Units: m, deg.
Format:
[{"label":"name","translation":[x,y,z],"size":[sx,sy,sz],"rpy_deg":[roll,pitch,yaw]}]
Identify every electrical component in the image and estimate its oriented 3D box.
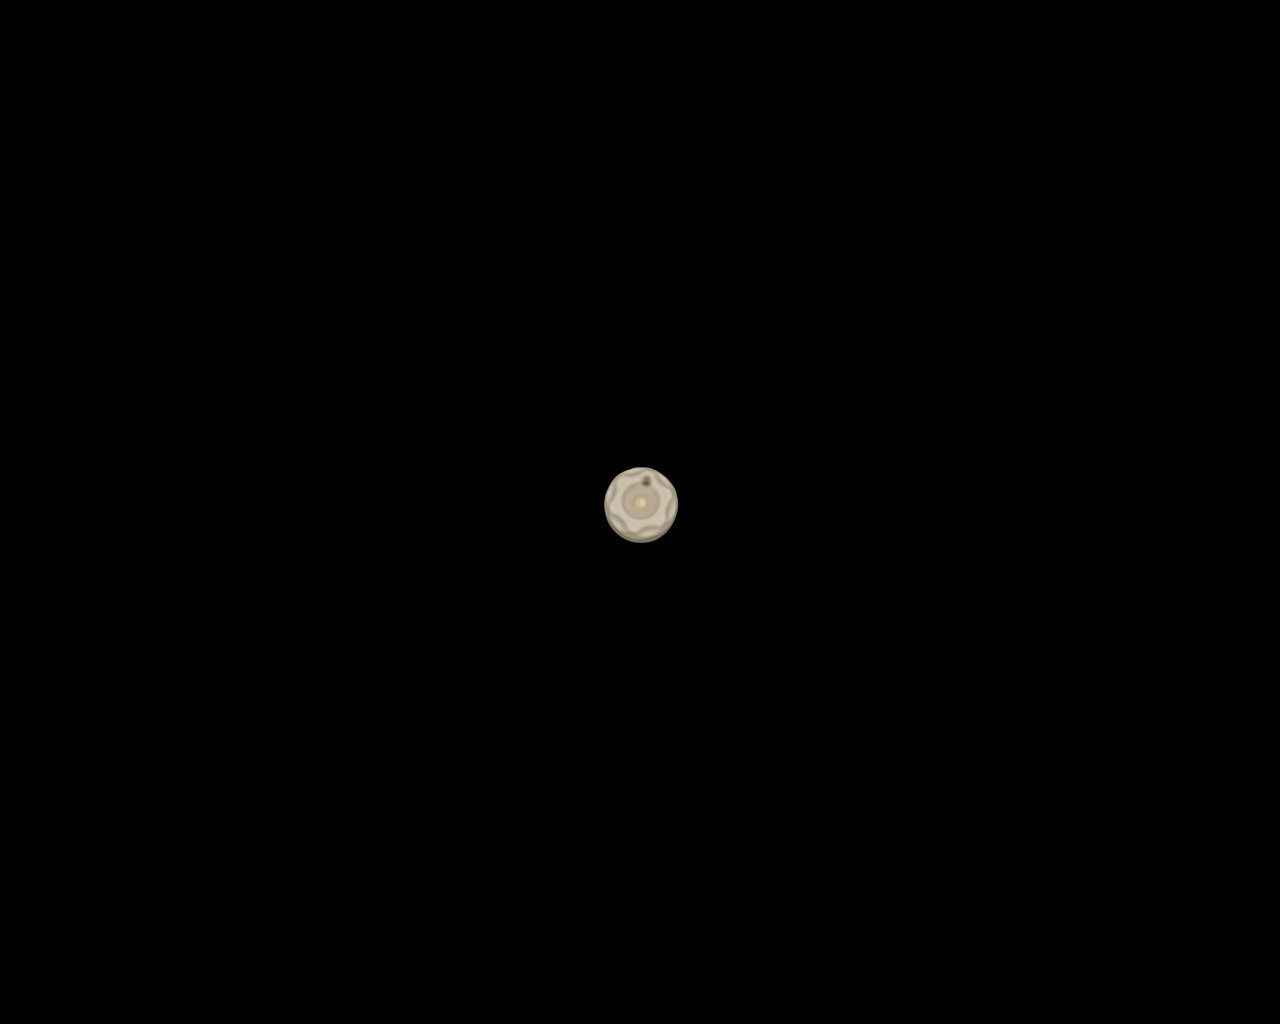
[{"label":"electrical component","translation":[0.001,-0.003,0.650],"size":[0.043,0.043,0.062],"rpy_deg":[0,-8,0]}]
